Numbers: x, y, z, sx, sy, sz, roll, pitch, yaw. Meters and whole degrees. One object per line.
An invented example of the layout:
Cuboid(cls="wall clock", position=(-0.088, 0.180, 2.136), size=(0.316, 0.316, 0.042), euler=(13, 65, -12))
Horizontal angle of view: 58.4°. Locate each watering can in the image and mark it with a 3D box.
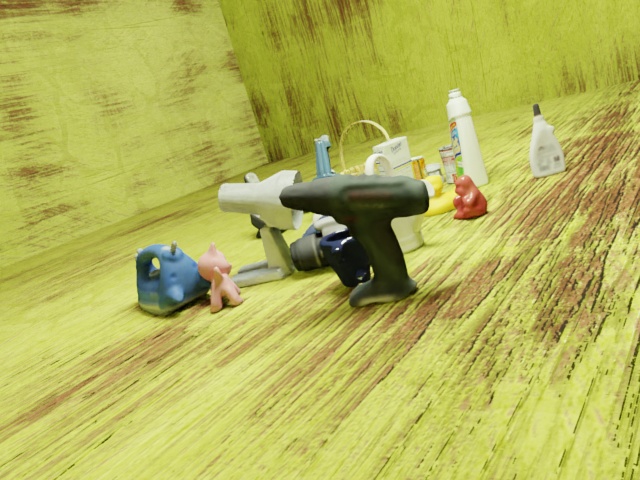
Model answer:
Cuboid(cls="watering can", position=(0.140, -0.075, 1.115), size=(0.172, 0.194, 0.101), euler=(-12, 14, 17))

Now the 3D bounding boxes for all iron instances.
Cuboid(cls="iron", position=(-0.341, 0.070, 1.214), size=(0.257, 0.141, 0.119), euler=(-2, 20, 46))

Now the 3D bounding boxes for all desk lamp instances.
Cuboid(cls="desk lamp", position=(-0.113, -0.027, 1.181), size=(0.203, 0.214, 0.118), euler=(-13, 14, 14))

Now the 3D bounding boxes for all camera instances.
Cuboid(cls="camera", position=(0.011, 0.004, 1.150), size=(0.136, 0.101, 0.143), euler=(-15, 13, 7))

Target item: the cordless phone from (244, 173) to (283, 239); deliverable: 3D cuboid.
Cuboid(cls="cordless phone", position=(-0.150, -0.111, 1.626), size=(0.094, 0.185, 0.148), euler=(-12, 14, 19))

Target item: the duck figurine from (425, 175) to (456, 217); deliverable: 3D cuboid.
Cuboid(cls="duck figurine", position=(0.273, -0.109, 1.329), size=(0.104, 0.086, 0.077), euler=(-17, 13, -1))

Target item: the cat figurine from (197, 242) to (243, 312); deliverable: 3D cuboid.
Cuboid(cls="cat figurine", position=(-0.201, 0.066, 1.117), size=(0.067, 0.118, 0.127), euler=(-19, 14, -10))

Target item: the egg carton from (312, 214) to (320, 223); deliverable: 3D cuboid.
Cuboid(cls="egg carton", position=(0.058, -0.056, 1.409), size=(0.151, 0.069, 0.107), euler=(-25, 16, -32))

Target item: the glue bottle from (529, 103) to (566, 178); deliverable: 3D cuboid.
Cuboid(cls="glue bottle", position=(0.528, -0.238, 1.357), size=(0.078, 0.173, 0.037), euler=(-14, 14, 10))

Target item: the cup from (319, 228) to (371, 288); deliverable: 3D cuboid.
Cuboid(cls="cup", position=(0.051, 0.037, 0.983), size=(0.091, 0.095, 0.118), euler=(-12, 14, 18))

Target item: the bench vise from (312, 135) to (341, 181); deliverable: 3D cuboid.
Cuboid(cls="bench vise", position=(0.026, -0.189, 1.658), size=(0.121, 0.220, 0.207), euler=(-13, 14, 13))

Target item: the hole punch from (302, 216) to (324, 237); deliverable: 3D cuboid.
Cuboid(cls="hole punch", position=(0.005, -0.020, 1.277), size=(0.101, 0.091, 0.109), euler=(-14, 14, 11))

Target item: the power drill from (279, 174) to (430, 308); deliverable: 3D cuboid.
Cuboid(cls="power drill", position=(0.065, -0.006, 0.893), size=(0.229, 0.208, 0.076), euler=(-12, 14, 17))

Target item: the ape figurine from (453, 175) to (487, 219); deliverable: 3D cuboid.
Cuboid(cls="ape figurine", position=(0.308, -0.092, 1.205), size=(0.076, 0.092, 0.078), euler=(-13, 14, 14))
